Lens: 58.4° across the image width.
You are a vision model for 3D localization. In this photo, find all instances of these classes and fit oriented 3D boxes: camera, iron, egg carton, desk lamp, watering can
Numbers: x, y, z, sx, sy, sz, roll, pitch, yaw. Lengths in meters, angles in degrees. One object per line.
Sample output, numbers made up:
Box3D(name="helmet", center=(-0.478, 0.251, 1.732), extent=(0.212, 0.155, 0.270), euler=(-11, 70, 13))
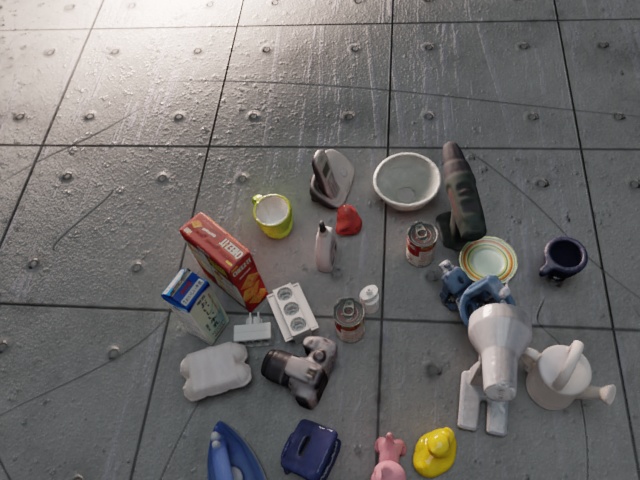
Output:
Box3D(name="camera", center=(-0.047, 0.264, 1.212), extent=(0.136, 0.101, 0.143), euler=(18, 63, 16))
Box3D(name="iron", center=(-0.173, 0.452, 1.091), extent=(0.118, 0.141, 0.258), euler=(-22, 60, -7))
Box3D(name="egg carton", center=(-0.225, 0.283, 1.237), extent=(0.150, 0.069, 0.107), euler=(-17, 59, -4))
Box3D(name="desk lamp", center=(0.340, 0.253, 1.113), extent=(0.117, 0.214, 0.203), euler=(7, 61, 10))
Box3D(name="watering can", center=(0.477, 0.258, 1.108), extent=(0.172, 0.194, 0.101), euler=(9, 61, 11))

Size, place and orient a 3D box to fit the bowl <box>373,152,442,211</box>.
Box3D(name="bowl", center=(0.218, -0.133, 1.434), extent=(0.167, 0.075, 0.167), euler=(-2, 59, 4))

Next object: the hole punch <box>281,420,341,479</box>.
Box3D(name="hole punch", center=(-0.022, 0.416, 1.126), extent=(0.101, 0.091, 0.109), euler=(19, 63, 17))

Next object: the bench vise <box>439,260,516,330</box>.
Box3D(name="bench vise", center=(0.319, 0.118, 1.191), extent=(0.207, 0.220, 0.122), euler=(32, 68, 22))

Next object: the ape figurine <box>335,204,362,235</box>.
Box3D(name="ape figurine", center=(0.064, -0.055, 1.394), extent=(0.076, 0.092, 0.078), euler=(32, 68, 22))

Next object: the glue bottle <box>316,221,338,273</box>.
Box3D(name="glue bottle", center=(0.012, 0.005, 1.316), extent=(0.037, 0.173, 0.078), euler=(10, 61, 12))

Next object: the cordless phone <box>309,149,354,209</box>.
Box3D(name="cordless phone", center=(0.025, -0.179, 1.416), extent=(0.094, 0.185, 0.147), euler=(11, 61, 13))

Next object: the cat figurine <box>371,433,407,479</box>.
Box3D(name="cat figurine", center=(0.131, 0.431, 1.086), extent=(0.067, 0.118, 0.128), euler=(2, 60, 7))

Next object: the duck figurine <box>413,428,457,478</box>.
Box3D(name="duck figurine", center=(0.225, 0.407, 1.109), extent=(0.077, 0.086, 0.105), euler=(37, 69, 24))

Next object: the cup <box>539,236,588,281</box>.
Box3D(name="cup", center=(0.528, 0.060, 1.277), extent=(0.118, 0.095, 0.091), euler=(-33, 62, -13))

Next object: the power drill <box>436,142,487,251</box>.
Box3D(name="power drill", center=(0.316, -0.080, 1.314), extent=(0.075, 0.209, 0.229), euler=(-12, 59, -1))
